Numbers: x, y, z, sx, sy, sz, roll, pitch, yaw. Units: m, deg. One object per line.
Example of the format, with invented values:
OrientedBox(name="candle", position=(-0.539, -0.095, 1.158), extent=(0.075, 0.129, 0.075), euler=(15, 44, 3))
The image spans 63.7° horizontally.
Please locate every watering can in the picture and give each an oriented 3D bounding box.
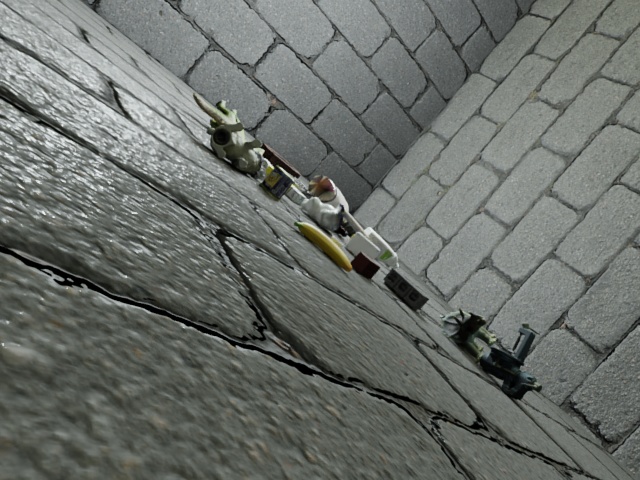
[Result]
OrientedBox(name="watering can", position=(0.069, -0.139, 2.109), extent=(0.353, 0.104, 0.220), euler=(45, -4, 40))

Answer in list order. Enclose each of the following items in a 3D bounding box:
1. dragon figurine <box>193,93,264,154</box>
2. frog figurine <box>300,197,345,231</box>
OrientedBox(name="dragon figurine", position=(-0.335, -0.413, 2.009), extent=(0.246, 0.121, 0.408), euler=(51, 11, 19))
OrientedBox(name="frog figurine", position=(0.006, -0.097, 1.918), extent=(0.159, 0.120, 0.140), euler=(3, 28, -3))
